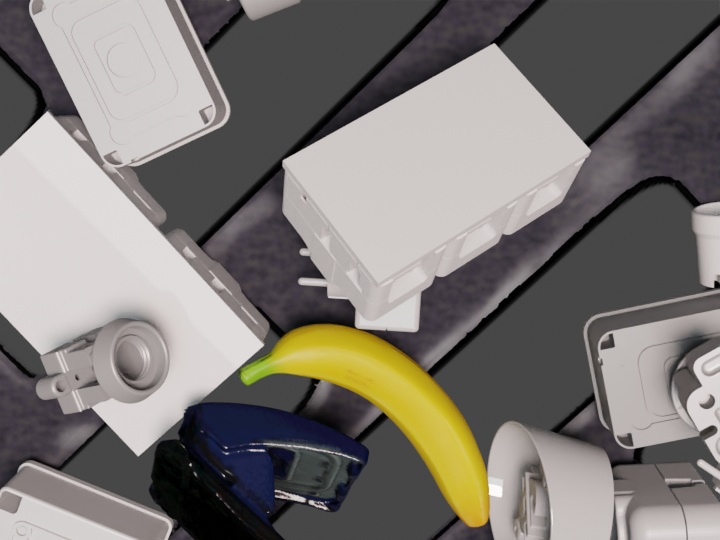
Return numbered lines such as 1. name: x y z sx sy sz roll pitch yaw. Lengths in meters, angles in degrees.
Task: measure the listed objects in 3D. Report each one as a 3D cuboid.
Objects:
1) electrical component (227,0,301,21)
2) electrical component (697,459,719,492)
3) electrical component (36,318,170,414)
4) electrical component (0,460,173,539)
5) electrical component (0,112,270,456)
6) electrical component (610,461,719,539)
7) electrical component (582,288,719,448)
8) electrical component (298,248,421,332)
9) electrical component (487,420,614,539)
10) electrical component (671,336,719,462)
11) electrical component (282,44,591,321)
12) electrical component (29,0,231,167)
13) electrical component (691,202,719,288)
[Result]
1. electrical component: -0.043 -0.179 0.645 0.078 0.040 0.040 -20 98 5
2. electrical component: 0.251 0.134 0.683 0.076 0.047 0.083 34 98 -3
3. electrical component: -0.142 0.053 0.612 0.055 0.066 0.048 -13 101 38
4. electrical component: -0.194 0.197 0.706 0.109 0.056 0.108 23 100 -2
5. electrical component: -0.158 0.006 0.671 0.105 0.060 0.186 -41 96 8
6. electrical component: 0.184 0.157 0.665 0.059 0.095 0.053 -3 100 3
7. electrical component: 0.202 0.058 0.667 0.113 0.057 0.078 -12 99 4
8. electrical component: 0.000 0.000 0.670 0.077 0.047 0.065 3 100 2
9. electrical component: 0.116 0.147 0.667 0.064 0.099 0.099 10 100 -6
10. electrical component: 0.210 0.072 0.609 0.058 0.057 0.078 -31 97 7
11. electrical component: 0.041 -0.049 0.617 0.150 0.061 0.089 -31 71 -19
12. electrical component: -0.136 -0.126 0.649 0.078 0.057 0.113 -24 98 6
13. electrical component: 0.226 -0.016 0.663 0.040 0.040 0.046 -7 105 3
